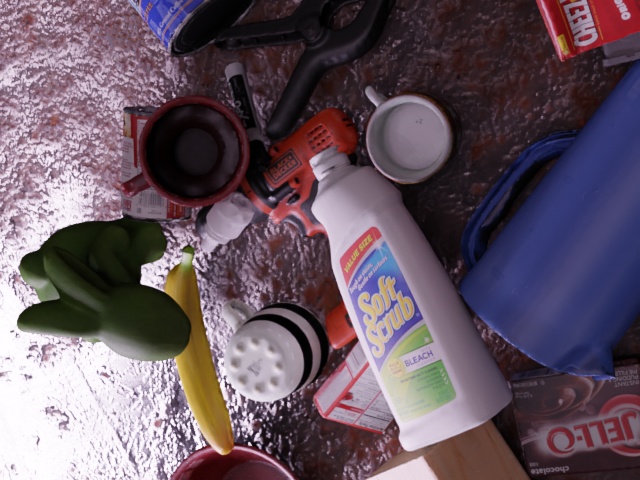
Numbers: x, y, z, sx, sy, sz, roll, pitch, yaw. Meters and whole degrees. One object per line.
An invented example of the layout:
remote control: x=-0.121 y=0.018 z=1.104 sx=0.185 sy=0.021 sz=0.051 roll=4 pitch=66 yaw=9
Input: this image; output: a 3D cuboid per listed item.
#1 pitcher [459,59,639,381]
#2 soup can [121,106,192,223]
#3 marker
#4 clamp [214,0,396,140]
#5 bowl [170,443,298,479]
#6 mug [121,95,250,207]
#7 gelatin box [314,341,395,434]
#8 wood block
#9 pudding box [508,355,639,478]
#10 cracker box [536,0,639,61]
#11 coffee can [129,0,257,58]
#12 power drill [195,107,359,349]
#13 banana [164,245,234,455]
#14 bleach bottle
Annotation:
pitcher: x=0.222 y=-0.024 z=0.846 sx=0.149 sy=0.145 sz=0.243 roll=33 pitch=105 yaw=0
soup can: x=-0.152 y=-0.072 z=1.002 sx=0.069 sy=0.068 sz=0.102 roll=7 pitch=102 yaw=19
marker: x=-0.065 y=-0.109 z=0.956 sx=0.020 sy=0.020 sz=0.121 roll=-31 pitch=55 yaw=22
clamp: x=-0.012 y=-0.183 z=0.939 sx=0.171 sy=0.039 sz=0.120 roll=-42 pitch=74 yaw=7
bowl: x=-0.068 y=0.265 z=1.032 sx=0.162 sy=0.055 sz=0.162 roll=4 pitch=100 yaw=20
mug: x=-0.119 y=-0.071 z=0.925 sx=0.117 sy=0.081 sz=0.093 roll=-34 pitch=98 yaw=-3
gelatin box: x=0.048 y=0.128 z=0.958 sx=0.089 sy=0.073 sz=0.030 roll=-53 pitch=38 yaw=21
wood block: x=0.146 y=0.262 z=0.919 sx=0.206 sy=0.090 sz=0.091 roll=57 pitch=141 yaw=4
pudding box: x=0.226 y=0.151 z=0.911 sx=0.114 sy=0.039 sz=0.090 roll=-10 pitch=96 yaw=22
cracker box: x=0.249 y=-0.227 z=0.758 sx=0.214 sy=0.164 sz=0.072 roll=-20 pitch=126 yaw=15
coffee can: x=-0.134 y=-0.248 z=0.947 sx=0.103 sy=0.102 sz=0.140 roll=-41 pitch=84 yaw=21
power drill: x=-0.006 y=0.001 z=0.965 sx=0.185 sy=0.057 sz=0.187 roll=-36 pitch=86 yaw=25
banana: x=-0.120 y=0.108 z=1.017 sx=0.037 sy=0.070 sz=0.198 roll=-12 pitch=83 yaw=-14
bleach bottle: x=0.057 y=0.041 z=0.879 sx=0.103 sy=0.067 sz=0.251 roll=-31 pitch=85 yaw=40
